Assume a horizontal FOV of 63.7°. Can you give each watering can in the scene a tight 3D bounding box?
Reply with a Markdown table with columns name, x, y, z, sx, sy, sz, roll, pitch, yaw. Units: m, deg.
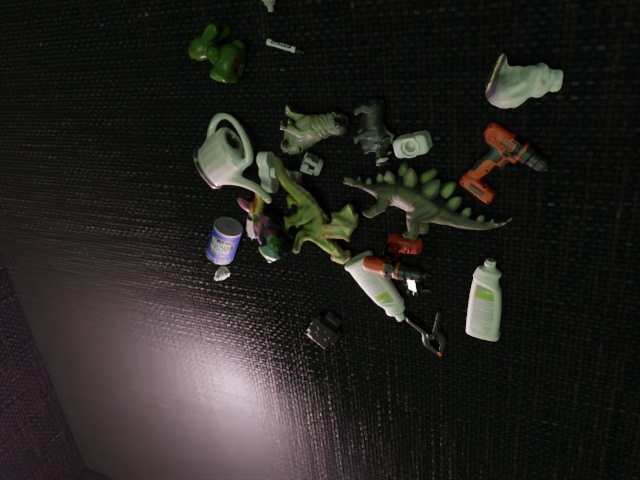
| name | x | y | z | sx | sy | sz | roll | pitch | yaw |
| --- | --- | --- | --- | --- | --- | --- | --- | --- | --- |
| watering can | -0.289 | -0.236 | 1.662 | 0.221 | 0.104 | 0.350 | -31 | 79 | 35 |

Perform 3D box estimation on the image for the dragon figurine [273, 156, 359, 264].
| name | x | y | z | sx | sy | sz | roll | pitch | yaw |
| --- | --- | --- | --- | --- | --- | --- | --- | --- | --- |
| dragon figurine | 0.005 | -0.081 | 1.603 | 0.242 | 0.125 | 0.402 | -2 | 124 | 20 |

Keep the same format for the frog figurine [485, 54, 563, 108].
| name | x | y | z | sx | sy | sz | roll | pitch | yaw |
| --- | --- | --- | --- | --- | --- | --- | --- | --- | --- |
| frog figurine | 0.478 | -0.361 | 1.212 | 0.160 | 0.125 | 0.135 | 21 | 157 | 6 |
